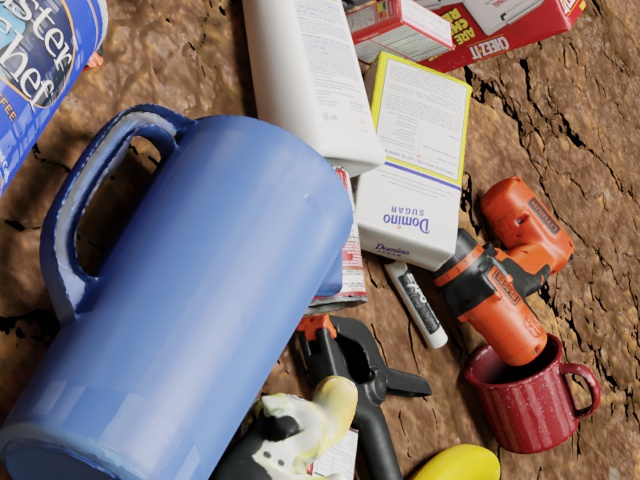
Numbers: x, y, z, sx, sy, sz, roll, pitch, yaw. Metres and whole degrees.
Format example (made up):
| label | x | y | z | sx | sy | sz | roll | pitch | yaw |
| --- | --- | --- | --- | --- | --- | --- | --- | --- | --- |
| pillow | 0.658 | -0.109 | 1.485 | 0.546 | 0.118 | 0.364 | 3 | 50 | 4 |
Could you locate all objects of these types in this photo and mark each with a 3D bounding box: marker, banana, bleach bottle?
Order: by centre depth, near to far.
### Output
| label | x | y | z | sx | sy | sz | roll | pitch | yaw |
| --- | --- | --- | --- | --- | --- | --- | --- | --- | --- |
| bleach bottle | -0.016 | -0.176 | 0.840 | 0.102 | 0.068 | 0.251 | 4 | 73 | -53 |
| banana | 0.108 | 0.212 | 0.894 | 0.197 | 0.037 | 0.069 | -5 | 83 | -53 |
| marker | 0.076 | 0.043 | 0.925 | 0.121 | 0.020 | 0.020 | 60 | 39 | -21 |

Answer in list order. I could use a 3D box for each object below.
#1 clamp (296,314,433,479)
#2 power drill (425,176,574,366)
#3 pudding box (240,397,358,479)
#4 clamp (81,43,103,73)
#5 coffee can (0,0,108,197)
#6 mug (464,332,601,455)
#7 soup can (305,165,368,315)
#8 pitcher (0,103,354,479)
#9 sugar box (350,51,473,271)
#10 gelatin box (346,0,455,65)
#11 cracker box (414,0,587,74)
| label | x | y | z | sx | sy | sz | roll | pitch | yaw |
| --- | --- | --- | --- | --- | --- | --- | --- | --- | --- |
| clamp | 0.034 | 0.125 | 0.824 | 0.171 | 0.039 | 0.120 | 44 | 39 | -37 |
| power drill | 0.159 | 0.007 | 0.998 | 0.184 | 0.057 | 0.187 | 52 | 37 | -2 |
| pudding box | -0.017 | 0.174 | 0.740 | 0.089 | 0.039 | 0.113 | 33 | 55 | -42 |
| clamp | -0.186 | -0.202 | 0.643 | 0.210 | 0.036 | 0.164 | 61 | 39 | -23 |
| coffee can | -0.184 | -0.087 | 0.551 | 0.102 | 0.103 | 0.140 | 49 | 44 | -32 |
| mug | 0.199 | 0.141 | 0.977 | 0.093 | 0.117 | 0.081 | -49 | 123 | -53 |
| soup can | -0.005 | 0.001 | 0.789 | 0.068 | 0.069 | 0.102 | 4 | 75 | -52 |
| pitcher | -0.089 | 0.042 | 0.624 | 0.145 | 0.149 | 0.242 | 89 | 22 | -48 |
| sugar box | 0.074 | -0.068 | 0.909 | 0.093 | 0.048 | 0.176 | 18 | 62 | -13 |
| gelatin box | 0.065 | -0.181 | 0.938 | 0.089 | 0.073 | 0.030 | 11 | 70 | -51 |
| cracker box | 0.125 | -0.273 | 0.972 | 0.072 | 0.164 | 0.213 | -48 | 116 | -46 |
